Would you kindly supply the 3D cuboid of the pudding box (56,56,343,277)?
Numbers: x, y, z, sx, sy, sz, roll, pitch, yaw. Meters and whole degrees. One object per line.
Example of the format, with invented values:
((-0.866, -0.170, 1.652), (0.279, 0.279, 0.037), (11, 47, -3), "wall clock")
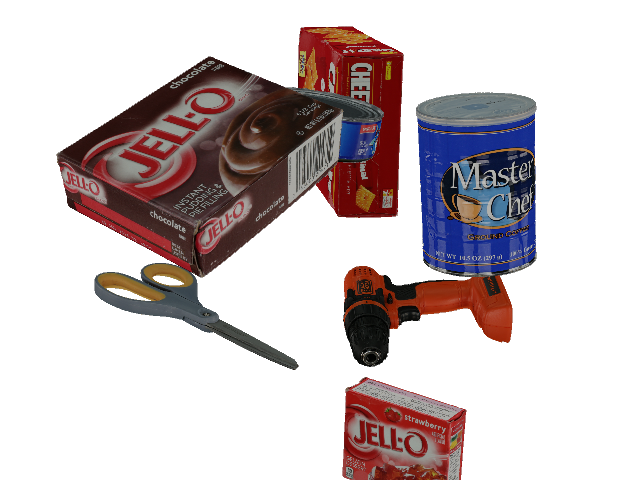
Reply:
((-0.056, -0.040, 0.524), (0.090, 0.039, 0.113), (26, 46, 27), "pudding box")

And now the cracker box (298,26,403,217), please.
((0.026, -0.132, 1.126), (0.072, 0.164, 0.214), (-3, 19, -10), "cracker box")

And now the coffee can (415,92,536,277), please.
((0.138, -0.051, 0.940), (0.103, 0.140, 0.103), (-4, 19, 1), "coffee can")

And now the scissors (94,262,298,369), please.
((-0.093, 0.057, 0.891), (0.202, 0.016, 0.096), (16, 23, 18), "scissors")

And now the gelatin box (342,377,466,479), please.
((0.059, 0.148, 0.774), (0.089, 0.073, 0.030), (14, 21, 32), "gelatin box")

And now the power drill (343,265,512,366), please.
((0.119, 0.082, 1.213), (0.187, 0.057, 0.184), (-1, 27, -1), "power drill")

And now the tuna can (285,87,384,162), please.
((0.001, -0.084, 0.773), (0.086, 0.034, 0.086), (10, 18, -3), "tuna can")
